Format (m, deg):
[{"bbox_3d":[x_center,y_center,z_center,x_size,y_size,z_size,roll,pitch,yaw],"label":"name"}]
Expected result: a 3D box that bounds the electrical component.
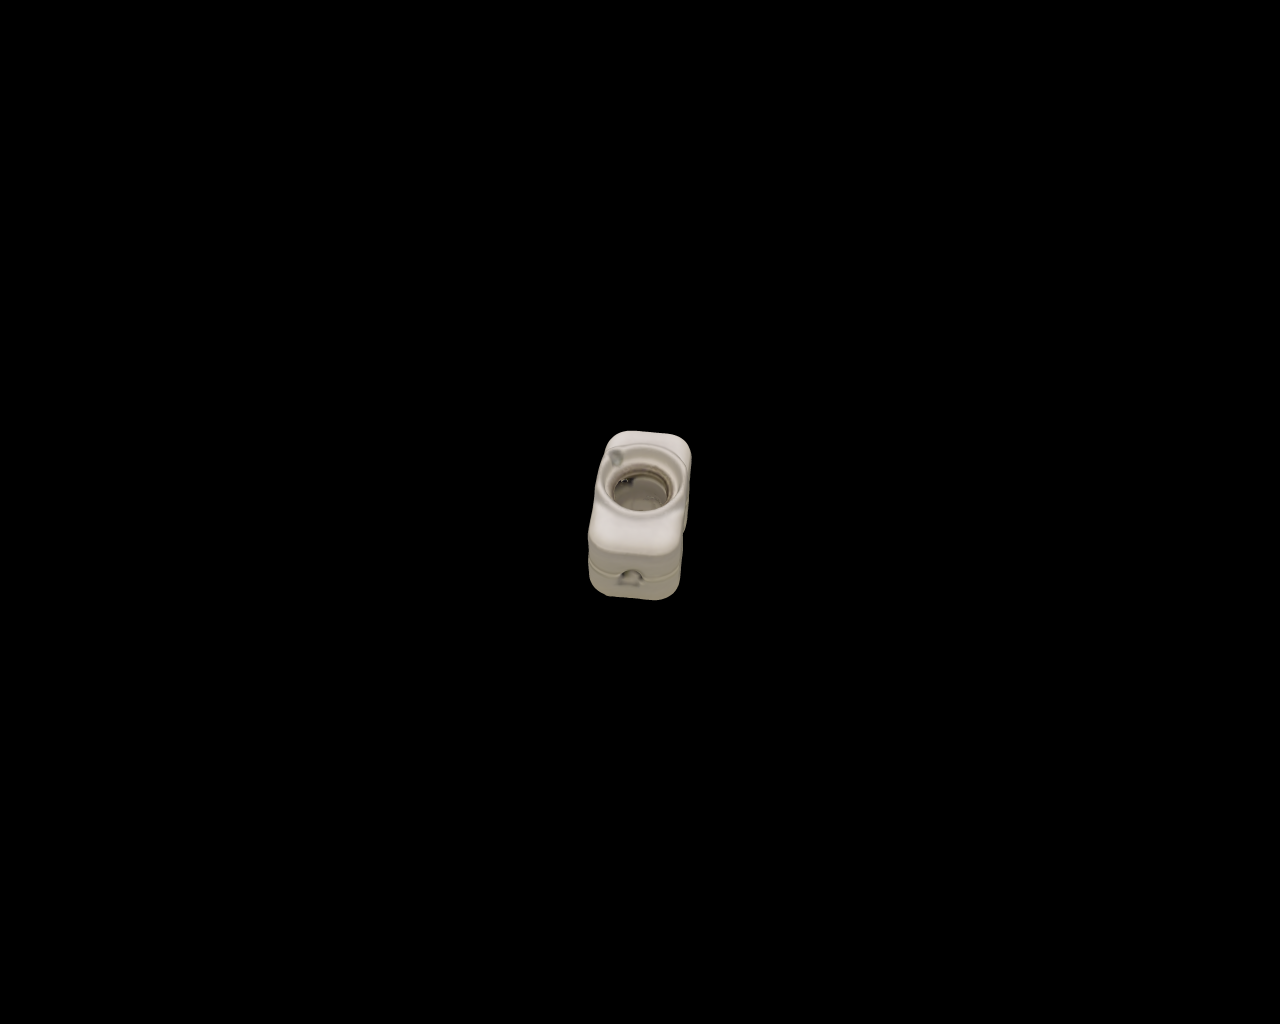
[{"bbox_3d":[0.001,-0.003,0.650,0.054,0.095,0.059,5,-39,5],"label":"electrical component"}]
